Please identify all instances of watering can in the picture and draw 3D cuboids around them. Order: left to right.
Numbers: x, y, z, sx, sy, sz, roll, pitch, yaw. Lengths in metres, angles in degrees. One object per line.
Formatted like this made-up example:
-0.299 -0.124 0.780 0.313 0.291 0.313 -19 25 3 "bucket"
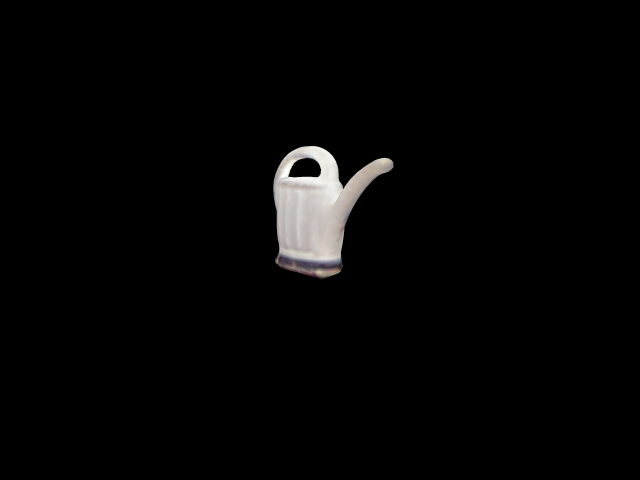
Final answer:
0.003 -0.043 0.850 0.104 0.223 0.349 -4 9 -29 "watering can"
